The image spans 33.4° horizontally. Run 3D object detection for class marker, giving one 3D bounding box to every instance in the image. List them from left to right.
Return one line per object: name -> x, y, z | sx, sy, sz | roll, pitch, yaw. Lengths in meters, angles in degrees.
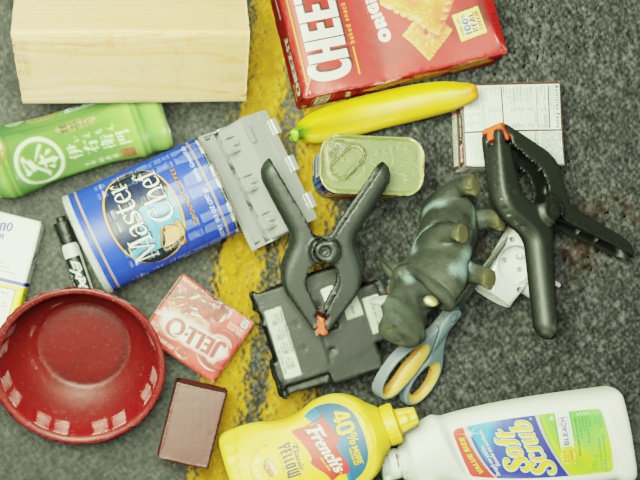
marker -> -0.237, 0.034, 1.052 | 0.020, 0.020, 0.121 | -18, 90, -8

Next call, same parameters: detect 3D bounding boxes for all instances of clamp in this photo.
clamp -> -0.007, 0.001, 1.004 | 0.120, 0.039, 0.171 | 11, 96, -1
clamp -> 0.230, -0.027, 1.069 | 0.164, 0.036, 0.210 | -30, 96, -35

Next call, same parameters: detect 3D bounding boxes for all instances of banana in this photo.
banana -> 0.059, -0.126, 1.075 | 0.197, 0.070, 0.037 | -16, 113, -9

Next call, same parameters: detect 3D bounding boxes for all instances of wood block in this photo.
wood block -> -0.172, -0.187, 0.985 | 0.206, 0.090, 0.091 | -2, 52, -8

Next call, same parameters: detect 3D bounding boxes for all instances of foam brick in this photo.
foam brick -> -0.125, 0.179, 1.043 | 0.051, 0.053, 0.078 | 14, 86, -7

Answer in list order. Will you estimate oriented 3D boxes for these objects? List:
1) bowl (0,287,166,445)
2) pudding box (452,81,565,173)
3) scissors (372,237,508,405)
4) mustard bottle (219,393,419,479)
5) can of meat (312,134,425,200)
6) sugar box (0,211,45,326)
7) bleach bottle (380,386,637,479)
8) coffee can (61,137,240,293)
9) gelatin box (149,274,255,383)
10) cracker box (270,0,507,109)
bowl -> -0.227, 0.111, 1.017 | 0.162, 0.055, 0.162 | -2, 109, -5
pudding box -> 0.195, -0.117, 1.107 | 0.113, 0.039, 0.090 | -2, 88, -10
scissors -> 0.131, 0.091, 1.074 | 0.201, 0.096, 0.016 | -43, 50, -12
mustard bottle -> 0.005, 0.203, 1.042 | 0.191, 0.058, 0.096 | -20, 78, 0
can of meat -> 0.045, -0.070, 1.061 | 0.102, 0.084, 0.057 | 1, 87, -8
sugar box -> -0.332, 0.057, 1.026 | 0.093, 0.048, 0.176 | 15, 82, -8
bleach bottle -> 0.185, 0.215, 1.079 | 0.250, 0.068, 0.102 | -9, 88, -6
coffee can -> -0.161, -0.024, 1.022 | 0.140, 0.103, 0.103 | -25, 91, -8
gelatin box -> -0.121, 0.088, 1.059 | 0.089, 0.030, 0.073 | 36, 83, -4
cracker box -> 0.063, -0.238, 1.078 | 0.213, 0.072, 0.164 | -14, 89, -7
